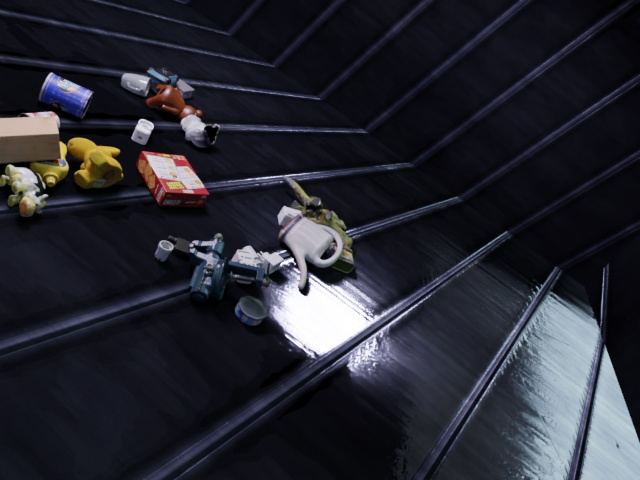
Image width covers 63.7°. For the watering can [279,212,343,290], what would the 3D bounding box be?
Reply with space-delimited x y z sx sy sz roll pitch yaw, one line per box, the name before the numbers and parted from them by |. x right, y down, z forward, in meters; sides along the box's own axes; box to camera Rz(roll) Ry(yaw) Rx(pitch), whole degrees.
watering can | -0.051 0.025 1.812 0.225 0.102 0.354 36 38 9

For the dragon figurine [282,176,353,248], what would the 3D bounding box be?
dragon figurine | 0.006 -0.107 2.124 0.240 0.121 0.418 27 24 -53

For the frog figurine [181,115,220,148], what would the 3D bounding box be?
frog figurine | -0.502 -0.440 2.087 0.160 0.120 0.140 14 34 18
